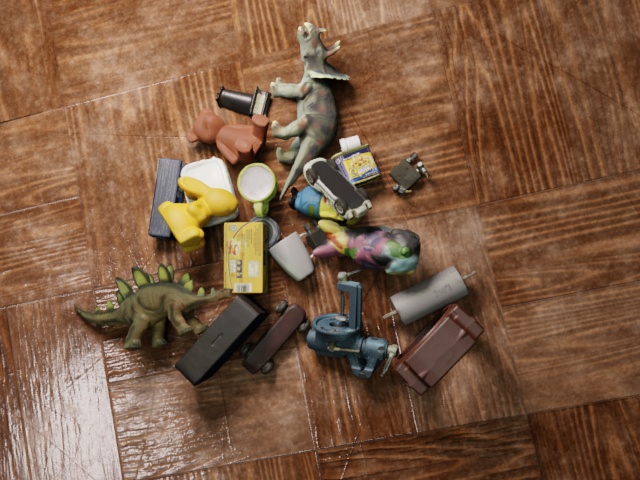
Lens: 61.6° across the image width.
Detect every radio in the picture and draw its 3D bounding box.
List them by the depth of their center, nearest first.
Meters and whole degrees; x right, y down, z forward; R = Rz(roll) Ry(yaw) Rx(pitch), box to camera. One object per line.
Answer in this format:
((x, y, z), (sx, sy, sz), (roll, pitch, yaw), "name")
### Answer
((-0.229, 0.234, 1.284), (0.073, 0.131, 0.229), (44, 92, 9), "radio")

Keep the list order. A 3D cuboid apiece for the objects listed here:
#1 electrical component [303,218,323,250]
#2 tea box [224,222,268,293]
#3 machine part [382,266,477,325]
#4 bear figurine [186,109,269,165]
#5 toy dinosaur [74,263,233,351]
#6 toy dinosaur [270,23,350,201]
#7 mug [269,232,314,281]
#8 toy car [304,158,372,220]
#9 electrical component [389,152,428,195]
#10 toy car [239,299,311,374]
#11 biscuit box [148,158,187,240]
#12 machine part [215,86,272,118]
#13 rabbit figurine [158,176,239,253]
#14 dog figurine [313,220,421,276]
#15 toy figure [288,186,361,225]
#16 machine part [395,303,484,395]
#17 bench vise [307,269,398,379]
((-0.003, -0.004, 1.309), (0.021, 0.063, 0.094), (-31, 91, 44), "electrical component")
((-0.177, 0.043, 1.286), (0.098, 0.068, 0.169), (1, 84, 6), "tea box")
((0.255, 0.130, 1.254), (0.243, 0.079, 0.079), (-26, 83, 6), "machine part")
((-0.233, -0.270, 1.328), (0.196, 0.132, 0.120), (30, 69, 4), "bear figurine")
((-0.419, 0.164, 1.307), (0.472, 0.105, 0.198), (-16, 73, 18), "toy dinosaur")
((-0.019, -0.302, 1.309), (0.192, 0.131, 0.404), (-3, 91, 8), "toy dinosaur")
((-0.054, 0.039, 1.309), (0.109, 0.081, 0.107), (-32, 91, -22), "mug")
((0.038, -0.118, 1.234), (0.073, 0.056, 0.202), (-29, 58, -21), "toy car")
((0.213, -0.156, 1.298), (0.102, 0.045, 0.078), (-37, 84, 4), "electrical component")
((-0.111, 0.237, 1.308), (0.089, 0.053, 0.202), (40, 92, -11), "toy car")
((-0.386, -0.102, 1.366), (0.063, 0.059, 0.202), (8, 86, 7), "biscuit box")
((-0.196, -0.354, 1.372), (0.139, 0.039, 0.084), (11, 96, 6), "machine part")
((-0.283, -0.070, 1.277), (0.173, 0.121, 0.162), (-29, 73, -9), "rabbit figurine")
((0.099, 0.014, 1.231), (0.219, 0.192, 0.108), (8, 94, -14), "dog figurine")
((0.017, -0.086, 1.302), (0.180, 0.089, 0.082), (8, 86, 17), "toy figure")
((0.257, 0.234, 1.184), (0.201, 0.201, 0.087), (-45, 80, 3), "machine part")
((0.074, 0.193, 1.238), (0.224, 0.129, 0.240), (9, 107, 31), "bench vise")
